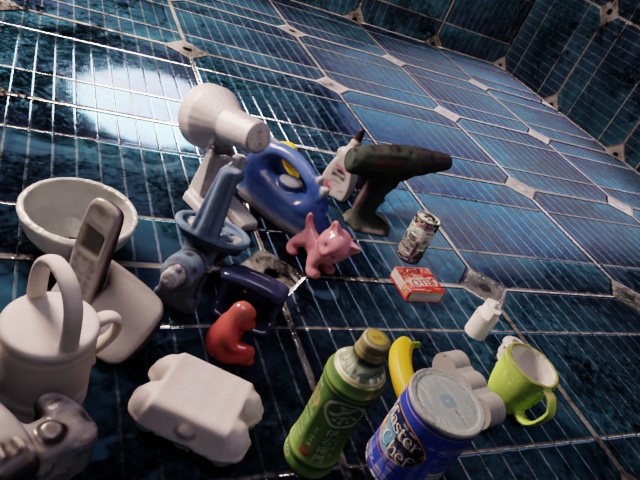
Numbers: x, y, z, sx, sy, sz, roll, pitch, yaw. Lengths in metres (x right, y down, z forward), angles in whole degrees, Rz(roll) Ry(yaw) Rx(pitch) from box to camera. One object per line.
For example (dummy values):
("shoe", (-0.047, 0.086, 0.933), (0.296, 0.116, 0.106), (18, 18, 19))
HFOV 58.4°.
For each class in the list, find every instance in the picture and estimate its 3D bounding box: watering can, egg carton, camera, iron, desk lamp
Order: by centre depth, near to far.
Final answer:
("camera", (-0.314, 0.190, 0.559), (0.136, 0.101, 0.143), (38, 34, 20))
("watering can", (-0.295, 0.104, 0.609), (0.100, 0.194, 0.173), (32, 32, 12))
("egg carton", (-0.146, 0.202, 0.685), (0.150, 0.069, 0.107), (25, 32, -1))
("desk lamp", (-0.175, -0.154, 1.050), (0.118, 0.213, 0.202), (-14, 48, -45))
("iron", (-0.053, -0.109, 1.135), (0.257, 0.141, 0.119), (40, 35, 22))

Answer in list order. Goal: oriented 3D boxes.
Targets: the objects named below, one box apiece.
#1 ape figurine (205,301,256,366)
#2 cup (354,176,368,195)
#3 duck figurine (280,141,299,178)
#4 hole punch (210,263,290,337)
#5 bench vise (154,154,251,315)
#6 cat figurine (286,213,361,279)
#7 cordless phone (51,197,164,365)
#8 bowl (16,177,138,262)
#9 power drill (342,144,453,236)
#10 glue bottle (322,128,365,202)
("ape figurine", (-0.116, 0.125, 0.797), (0.076, 0.092, 0.077), (16, 33, -14))
("cup", (0.102, -0.149, 1.343), (0.118, 0.095, 0.091), (16, 33, -14))
("duck figurine", (-0.086, -0.180, 1.270), (0.104, 0.086, 0.077), (20, 32, -7))
("hole punch", (-0.103, 0.075, 0.879), (0.108, 0.091, 0.101), (24, 32, -1))
("bench vise", (-0.156, -0.008, 0.842), (0.122, 0.219, 0.207), (16, 33, -14))
("cat figurine", (0.010, 0.004, 1.035), (0.067, 0.117, 0.127), (-12, 47, -44))
("cordless phone", (-0.260, 0.051, 0.719), (0.147, 0.185, 0.094), (32, 33, 12))
("bowl", (-0.363, -0.018, 0.855), (0.168, 0.074, 0.167), (18, 33, -11))
("power drill", (0.144, -0.113, 1.212), (0.230, 0.208, 0.075), (9, 35, -24))
("glue bottle", (0.060, -0.172, 1.274), (0.078, 0.173, 0.037), (31, 32, 11))
